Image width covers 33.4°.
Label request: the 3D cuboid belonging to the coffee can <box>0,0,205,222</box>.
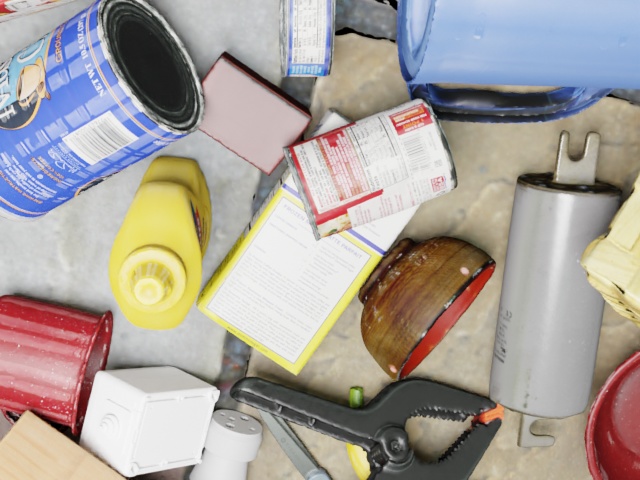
[{"bbox_3d":[-0.162,-0.086,0.705,0.140,0.102,0.103,-26,104,23],"label":"coffee can"}]

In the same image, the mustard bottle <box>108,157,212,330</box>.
[{"bbox_3d":[-0.104,0.006,0.705,0.058,0.191,0.096,6,104,-4],"label":"mustard bottle"}]

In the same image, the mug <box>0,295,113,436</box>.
[{"bbox_3d":[-0.205,0.097,0.781,0.081,0.093,0.117,14,124,-1],"label":"mug"}]

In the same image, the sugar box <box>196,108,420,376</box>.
[{"bbox_3d":[-0.005,0.001,0.784,0.093,0.048,0.176,35,96,-10],"label":"sugar box"}]

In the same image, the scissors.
[{"bbox_3d":[0.020,0.192,0.847,0.096,0.016,0.202,-19,104,0],"label":"scissors"}]

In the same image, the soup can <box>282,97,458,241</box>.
[{"bbox_3d":[0.033,-0.048,0.717,0.102,0.068,0.068,-20,104,0],"label":"soup can"}]

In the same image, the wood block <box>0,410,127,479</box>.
[{"bbox_3d":[-0.153,0.224,0.743,0.206,0.090,0.090,36,142,-2],"label":"wood block"}]

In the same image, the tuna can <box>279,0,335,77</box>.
[{"bbox_3d":[-0.010,-0.153,0.724,0.033,0.086,0.086,0,104,-4],"label":"tuna can"}]

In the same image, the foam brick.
[{"bbox_3d":[-0.052,-0.090,0.755,0.078,0.053,0.051,33,100,-9],"label":"foam brick"}]

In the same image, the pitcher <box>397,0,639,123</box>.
[{"bbox_3d":[0.175,-0.154,0.720,0.242,0.149,0.145,4,88,-7],"label":"pitcher"}]

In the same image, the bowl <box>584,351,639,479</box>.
[{"bbox_3d":[0.277,0.140,0.825,0.162,0.055,0.162,-1,104,-2],"label":"bowl"}]

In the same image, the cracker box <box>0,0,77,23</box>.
[{"bbox_3d":[-0.154,-0.190,0.669,0.213,0.164,0.072,-15,102,1],"label":"cracker box"}]

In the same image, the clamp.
[{"bbox_3d":[0.042,0.149,0.792,0.209,0.036,0.164,-21,77,-27],"label":"clamp"}]

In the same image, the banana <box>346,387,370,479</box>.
[{"bbox_3d":[0.094,0.191,0.836,0.197,0.037,0.069,31,91,-11],"label":"banana"}]
